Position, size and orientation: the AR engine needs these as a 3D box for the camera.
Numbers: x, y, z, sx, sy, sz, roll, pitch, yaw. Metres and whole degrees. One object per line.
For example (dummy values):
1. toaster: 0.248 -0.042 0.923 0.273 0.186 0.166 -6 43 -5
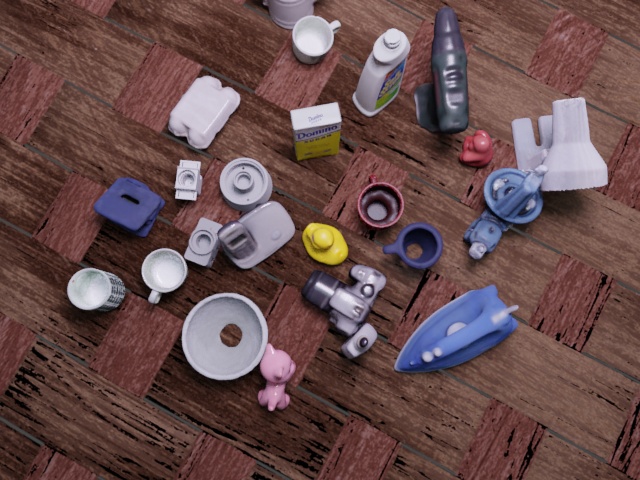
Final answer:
1. camera: 0.042 0.102 1.133 0.136 0.101 0.143 30 83 4

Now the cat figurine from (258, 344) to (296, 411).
1. cat figurine: -0.085 0.265 1.100 0.067 0.118 0.128 8 81 1

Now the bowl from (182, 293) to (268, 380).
1. bowl: -0.183 0.190 1.132 0.167 0.075 0.167 0 81 0

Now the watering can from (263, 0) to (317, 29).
1. watering can: -0.057 -0.532 1.180 0.173 0.194 0.101 -22 82 -3

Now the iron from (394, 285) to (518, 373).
1. iron: 0.262 0.188 1.101 0.258 0.141 0.118 -31 83 -5

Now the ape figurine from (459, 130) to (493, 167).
1. ape figurine: 0.327 -0.192 1.183 0.078 0.092 0.076 -37 83 -5

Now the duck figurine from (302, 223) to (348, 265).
1. duck figurine: 0.011 0.004 1.155 0.104 0.086 0.077 40 83 6

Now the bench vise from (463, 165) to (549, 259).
1. bench vise: 0.368 -0.055 1.098 0.121 0.220 0.207 16 82 3

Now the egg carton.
1. egg carton: -0.244 -0.269 1.203 0.107 0.069 0.150 33 83 5

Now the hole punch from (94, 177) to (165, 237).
1. hole punch: -0.386 -0.073 1.162 0.108 0.091 0.101 26 82 4

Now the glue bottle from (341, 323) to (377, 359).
1. glue bottle: 0.077 0.193 1.083 0.078 0.173 0.037 -44 84 -6

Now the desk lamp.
1. desk lamp: 0.463 -0.177 1.120 0.118 0.213 0.203 -7 81 -1

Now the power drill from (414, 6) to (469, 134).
1. power drill: 0.243 -0.311 1.141 0.075 0.208 0.230 -7 81 -1

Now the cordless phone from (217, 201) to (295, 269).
1. cordless phone: -0.127 -0.020 1.108 0.147 0.185 0.094 -39 83 -5

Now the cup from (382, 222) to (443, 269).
1. cup: 0.180 0.019 1.149 0.117 0.095 0.092 -8 81 -1
